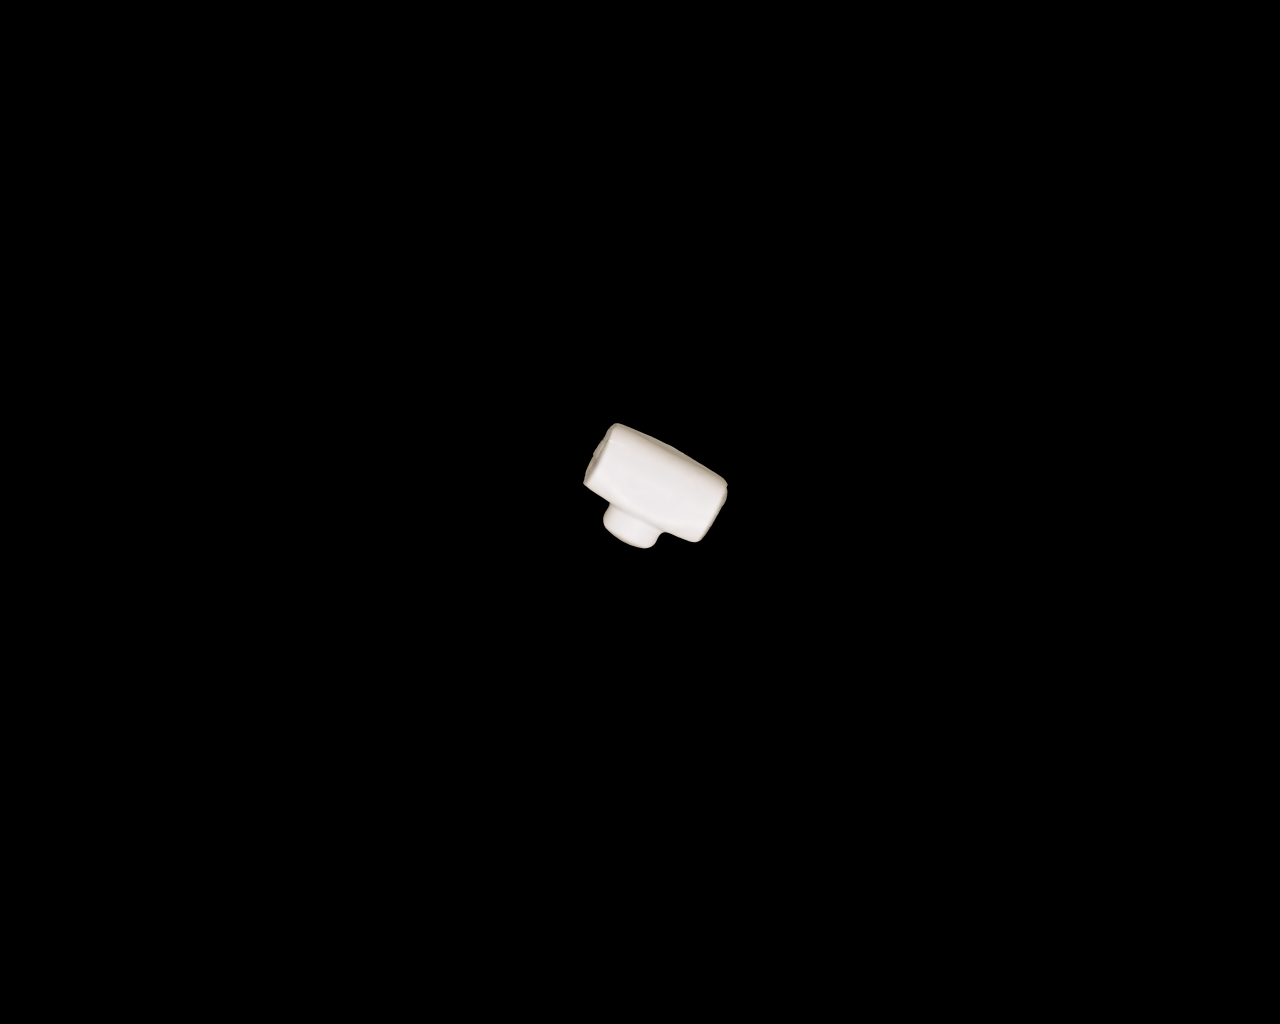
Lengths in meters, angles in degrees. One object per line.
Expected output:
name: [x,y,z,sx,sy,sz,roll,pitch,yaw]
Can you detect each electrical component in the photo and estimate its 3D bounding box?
electrical component: [0.001,-0.003,0.650,0.077,0.079,0.044,27,14,-7]
